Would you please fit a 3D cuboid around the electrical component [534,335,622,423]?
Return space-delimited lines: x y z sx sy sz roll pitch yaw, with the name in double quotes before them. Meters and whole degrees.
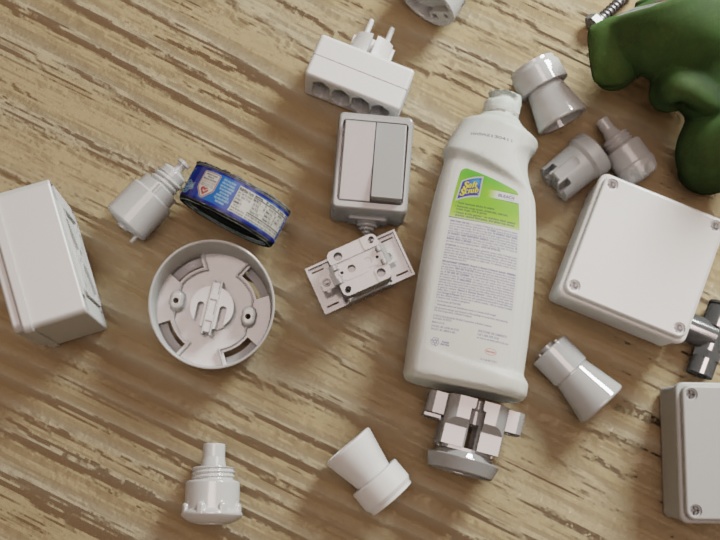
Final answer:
"electrical component" 0.174 0.085 0.872 0.044 0.044 0.065 -42 80 -8

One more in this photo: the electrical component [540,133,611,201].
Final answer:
"electrical component" 0.180 -0.086 0.901 0.046 0.040 0.040 -39 84 -3

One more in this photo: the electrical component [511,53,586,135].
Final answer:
"electrical component" 0.158 -0.149 0.908 0.045 0.045 0.055 -26 82 -6

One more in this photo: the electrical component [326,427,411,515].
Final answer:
"electrical component" 0.007 0.159 0.850 0.045 0.045 0.055 -40 85 -8

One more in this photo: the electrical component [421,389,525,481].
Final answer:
"electrical component" 0.085 0.133 0.852 0.078 0.058 0.057 15 77 0

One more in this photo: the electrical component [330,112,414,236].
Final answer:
"electrical component" 0.009 -0.076 0.881 0.062 0.061 0.096 5 80 -2

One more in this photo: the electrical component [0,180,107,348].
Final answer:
"electrical component" -0.243 -0.002 0.835 0.056 0.108 0.108 -17 82 -8

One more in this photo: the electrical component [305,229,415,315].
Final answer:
"electrical component" 0.000 0.000 0.867 0.081 0.064 0.042 -25 83 -3

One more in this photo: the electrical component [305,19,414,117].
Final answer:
"electrical component" 0.006 -0.175 0.905 0.083 0.047 0.075 22 79 1

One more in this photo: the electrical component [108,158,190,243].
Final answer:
"electrical component" -0.171 -0.060 0.882 0.040 0.040 0.078 42 81 5

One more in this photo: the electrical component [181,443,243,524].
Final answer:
"electrical component" -0.116 0.168 0.845 0.048 0.048 0.062 1 73 -2

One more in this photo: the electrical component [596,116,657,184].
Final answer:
"electrical component" 0.221 -0.102 0.908 0.035 0.035 0.061 -33 82 -7

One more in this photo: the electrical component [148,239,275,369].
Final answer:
"electrical component" -0.117 0.030 0.857 0.099 0.064 0.099 0 81 -2

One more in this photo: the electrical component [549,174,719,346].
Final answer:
"electrical component" 0.226 -0.007 0.881 0.109 0.056 0.108 22 81 1

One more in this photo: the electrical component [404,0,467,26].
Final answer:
"electrical component" 0.069 -0.244 0.916 0.055 0.055 0.047 35 77 3

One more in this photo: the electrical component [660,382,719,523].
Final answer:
"electrical component" 0.301 0.146 0.859 0.109 0.056 0.108 1 81 -2
